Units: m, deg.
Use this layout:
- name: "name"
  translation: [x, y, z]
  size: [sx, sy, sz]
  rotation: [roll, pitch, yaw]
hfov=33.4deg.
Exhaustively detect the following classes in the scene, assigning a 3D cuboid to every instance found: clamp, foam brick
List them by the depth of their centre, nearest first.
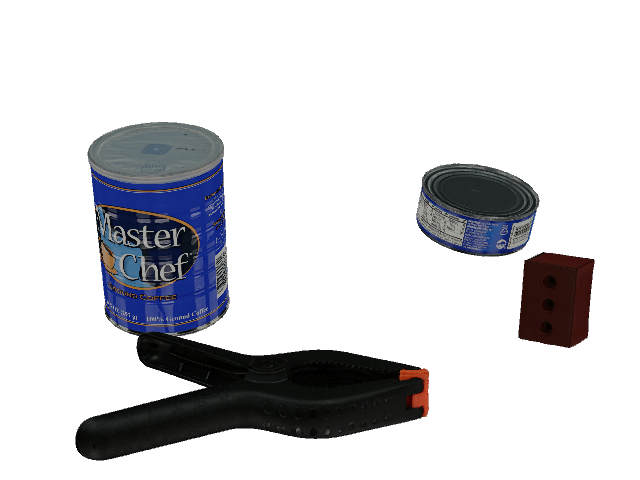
- name: "clamp"
  translation: [-0.038, 0.092, 0.680]
  size: [0.210, 0.036, 0.164]
  rotation: [-2, 16, -3]
- name: "foam brick"
  translation: [0.220, 0.055, 0.996]
  size: [0.053, 0.078, 0.051]
  rotation: [9, 14, 31]

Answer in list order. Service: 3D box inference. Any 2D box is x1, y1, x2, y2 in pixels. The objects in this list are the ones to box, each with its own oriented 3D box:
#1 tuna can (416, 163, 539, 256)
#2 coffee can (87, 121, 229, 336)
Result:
- name: "tuna can"
  translation: [0.114, -0.023, 0.779]
  size: [0.086, 0.034, 0.086]
  rotation: [6, 29, -4]
- name: "coffee can"
  translation: [-0.125, -0.010, 0.841]
  size: [0.103, 0.140, 0.103]
  rotation: [0, 28, 0]
